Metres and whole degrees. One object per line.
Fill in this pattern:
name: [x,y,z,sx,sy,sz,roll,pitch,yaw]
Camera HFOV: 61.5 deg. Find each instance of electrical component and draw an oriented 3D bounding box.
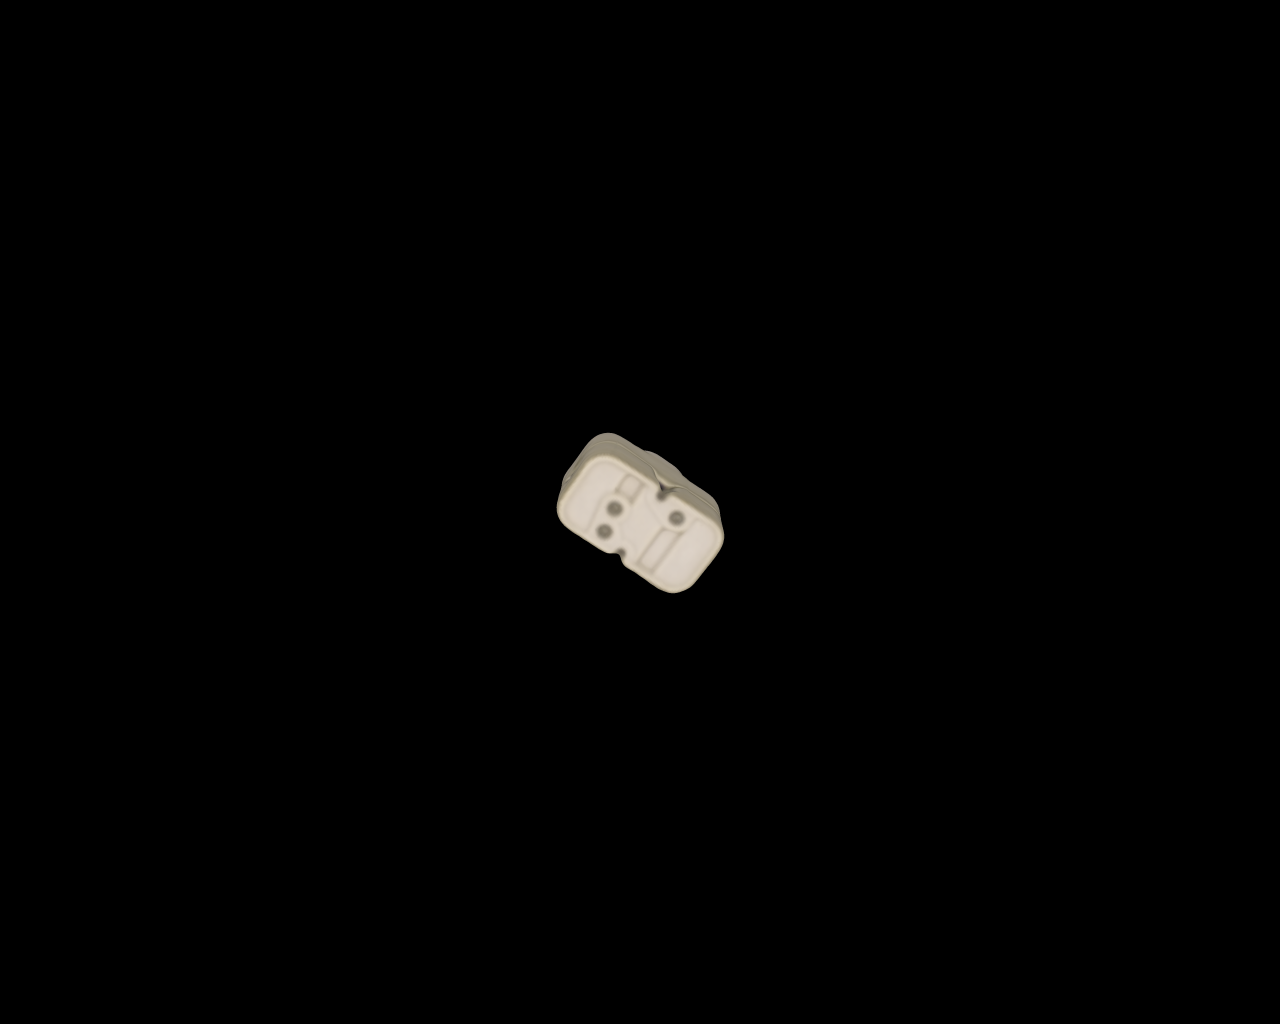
electrical component: [0.001,-0.003,0.650,0.095,0.053,0.059,33,16,-11]
